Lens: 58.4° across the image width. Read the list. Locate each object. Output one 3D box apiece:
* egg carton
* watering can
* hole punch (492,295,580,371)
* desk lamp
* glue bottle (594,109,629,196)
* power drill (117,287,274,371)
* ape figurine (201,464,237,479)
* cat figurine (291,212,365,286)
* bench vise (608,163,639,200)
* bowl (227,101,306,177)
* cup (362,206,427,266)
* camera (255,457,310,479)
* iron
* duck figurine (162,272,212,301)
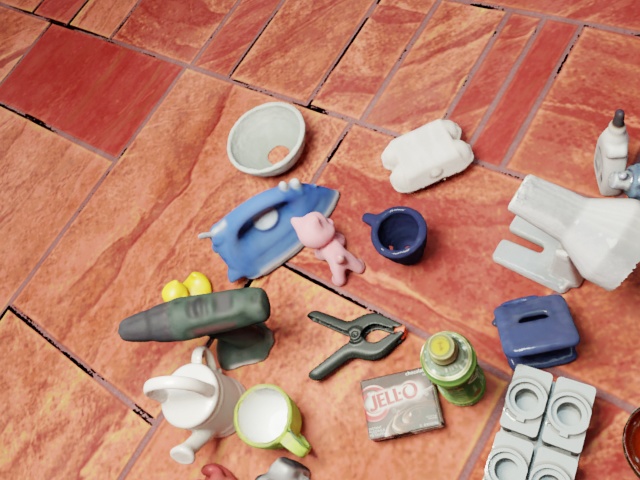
[{"bbox_3d":[0.188,-0.146,1.013,0.150,0.070,0.107,-25,59,8],"label":"egg carton"},{"bbox_3d":[-0.194,0.252,0.890,0.101,0.194,0.172,-28,59,6],"label":"watering can"},{"bbox_3d":[0.305,0.126,0.821,0.108,0.091,0.101,-15,61,14],"label":"hole punch"},{"bbox_3d":[0.344,-0.003,0.798,0.202,0.214,0.118,27,77,30],"label":"desk lamp"},{"bbox_3d":[0.437,-0.137,0.852,0.037,0.173,0.078,-6,63,19],"label":"glue bottle"},{"bbox_3d":[-0.172,0.146,0.925,0.229,0.209,0.075,-19,60,12],"label":"power drill"},{"bbox_3d":[-0.169,0.384,0.875,0.076,0.092,0.078,7,68,24],"label":"ape figurine"},{"bbox_3d":[0.009,0.004,0.979,0.067,0.118,0.127,-39,58,0],"label":"cat figurine"},{"bbox_3d":[0.516,-0.095,0.774,0.207,0.220,0.121,-22,59,10],"label":"bench vise"},{"bbox_3d":[-0.096,-0.187,1.139,0.167,0.075,0.167,-9,63,17],"label":"bowl"},{"bbox_3d":[0.127,-0.001,0.950,0.117,0.095,0.092,27,77,29],"label":"cup"},{"bbox_3d":[-0.039,0.401,0.812,0.136,0.101,0.143,20,74,28],"label":"camera"},{"bbox_3d":[-0.091,-0.043,1.027,0.258,0.142,0.118,-36,58,1],"label":"iron"},{"bbox_3d":[-0.251,0.101,1.050,0.077,0.086,0.105,16,72,27],"label":"duck figurine"}]
